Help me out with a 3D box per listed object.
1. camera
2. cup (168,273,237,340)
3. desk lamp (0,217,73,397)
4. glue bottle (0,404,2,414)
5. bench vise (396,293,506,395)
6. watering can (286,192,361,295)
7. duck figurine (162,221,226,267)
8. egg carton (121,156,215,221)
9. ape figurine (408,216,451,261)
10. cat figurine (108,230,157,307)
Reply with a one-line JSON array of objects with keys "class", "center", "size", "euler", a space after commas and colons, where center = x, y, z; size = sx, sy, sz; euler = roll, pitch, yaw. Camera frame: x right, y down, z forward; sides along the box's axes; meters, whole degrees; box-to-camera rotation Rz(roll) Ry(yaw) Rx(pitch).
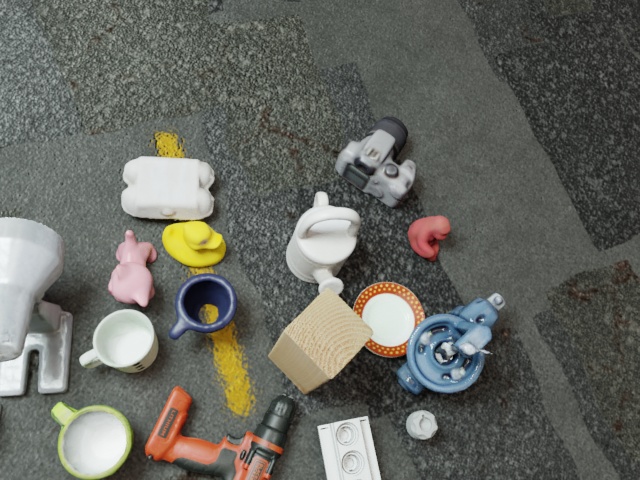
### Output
[{"class": "camera", "center": [0.122, -0.156, 1.047], "size": [0.143, 0.100, 0.137], "euler": [34, 67, 2]}, {"class": "cup", "center": [-0.184, 0.116, 0.885], "size": [0.091, 0.095, 0.118], "euler": [41, 67, 6]}, {"class": "desk lamp", "center": [-0.407, 0.098, 0.782], "size": [0.118, 0.213, 0.203], "euler": [-2, 70, -12]}, {"class": "glue bottle", "center": [-0.463, 0.239, 0.739], "size": [0.037, 0.173, 0.078], "euler": [8, 68, -8]}, {"class": "bench vise", "center": [0.217, 0.142, 0.890], "size": [0.121, 0.219, 0.208], "euler": [32, 67, 2]}, {"class": "watering can", "center": [0.011, 0.003, 0.914], "size": [0.101, 0.194, 0.173], "euler": [-22, 75, -18]}, {"class": "duck figurine", "center": [-0.204, -0.004, 0.931], "size": [0.104, 0.086, 0.077], "euler": [17, 67, -5]}, {"class": "egg carton", "center": [-0.253, -0.084, 0.961], "size": [0.150, 0.069, 0.107], "euler": [1, 70, -11]}, {"class": "ape figurine", "center": [0.201, -0.013, 1.014], "size": [0.078, 0.092, 0.076], "euler": [-38, 81, -21]}, {"class": "cat figurine", "center": [-0.288, 0.048, 0.877], "size": [0.067, 0.117, 0.128], "euler": [-2, 70, -12]}]
